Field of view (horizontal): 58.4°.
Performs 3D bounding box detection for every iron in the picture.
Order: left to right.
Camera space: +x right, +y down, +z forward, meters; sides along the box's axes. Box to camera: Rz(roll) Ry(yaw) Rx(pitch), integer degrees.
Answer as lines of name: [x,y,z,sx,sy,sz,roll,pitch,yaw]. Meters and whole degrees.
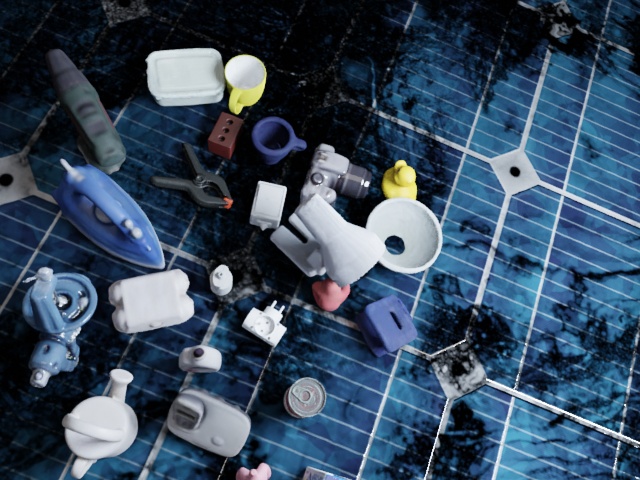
iron: [-0.397,-0.050,1.096,0.258,0.141,0.119,40,70,5]

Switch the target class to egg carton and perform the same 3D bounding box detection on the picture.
egg carton: [-0.320,0.118,1.092,0.150,0.069,0.107,-12,74,-14]

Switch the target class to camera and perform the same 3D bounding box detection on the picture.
camera: [0.037,-0.125,1.222,0.137,0.100,0.143,17,69,-4]

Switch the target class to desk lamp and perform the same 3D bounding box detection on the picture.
desk lamp: [0.010,0.004,1.113,0.203,0.213,0.118,42,70,6]

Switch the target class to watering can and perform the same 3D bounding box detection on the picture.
watering can: [-0.367,0.304,0.953,0.101,0.194,0.173,1,71,-10]

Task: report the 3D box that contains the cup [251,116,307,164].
cup: [-0.090,-0.201,1.228,0.118,0.095,0.092,12,70,-6]

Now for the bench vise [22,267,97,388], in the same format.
bench vise: [-0.447,0.139,0.981,0.121,0.219,0.207,-7,73,-12]

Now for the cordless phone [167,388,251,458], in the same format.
cordless phone: [-0.191,0.312,0.987,0.147,0.185,0.094,22,69,-2]

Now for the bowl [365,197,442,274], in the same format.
bowl: [0.170,-0.002,1.218,0.167,0.074,0.167,3,71,-9]

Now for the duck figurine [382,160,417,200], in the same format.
duck figurine: [0.183,-0.125,1.257,0.077,0.086,0.104,-10,74,-13]

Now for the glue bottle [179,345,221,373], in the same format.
glue bottle: [-0.216,0.210,1.024,0.078,0.173,0.037,0,71,-10]

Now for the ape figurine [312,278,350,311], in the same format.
ape figurine: [0.023,0.100,1.148,0.078,0.092,0.076,19,69,-3]

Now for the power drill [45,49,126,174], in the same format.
power drill: [-0.447,-0.225,1.111,0.076,0.208,0.229,-31,79,-18]

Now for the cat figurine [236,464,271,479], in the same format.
cat figurine: [-0.103,0.457,0.990,0.067,0.117,0.128,-12,74,-14]

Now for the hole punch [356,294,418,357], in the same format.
hole punch: [0.138,0.166,1.147,0.101,0.091,0.108,-26,78,-17]
